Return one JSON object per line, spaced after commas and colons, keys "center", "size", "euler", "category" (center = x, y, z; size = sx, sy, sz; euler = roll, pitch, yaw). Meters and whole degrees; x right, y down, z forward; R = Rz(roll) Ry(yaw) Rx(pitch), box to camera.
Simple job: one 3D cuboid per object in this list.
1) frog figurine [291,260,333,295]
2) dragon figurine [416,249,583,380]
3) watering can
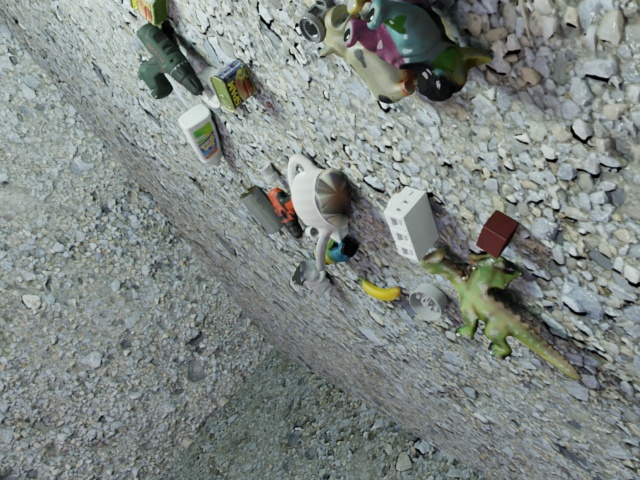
{"center": [-0.016, 0.140, 1.929], "size": [0.159, 0.124, 0.136], "euler": [13, -20, -25], "category": "frog figurine"}
{"center": [0.399, 0.137, 1.156], "size": [0.414, 0.237, 0.124], "euler": [26, 54, 36], "category": "dragon figurine"}
{"center": [0.004, -0.070, 1.393], "size": [0.105, 0.345, 0.224], "euler": [-23, 13, -28], "category": "watering can"}
